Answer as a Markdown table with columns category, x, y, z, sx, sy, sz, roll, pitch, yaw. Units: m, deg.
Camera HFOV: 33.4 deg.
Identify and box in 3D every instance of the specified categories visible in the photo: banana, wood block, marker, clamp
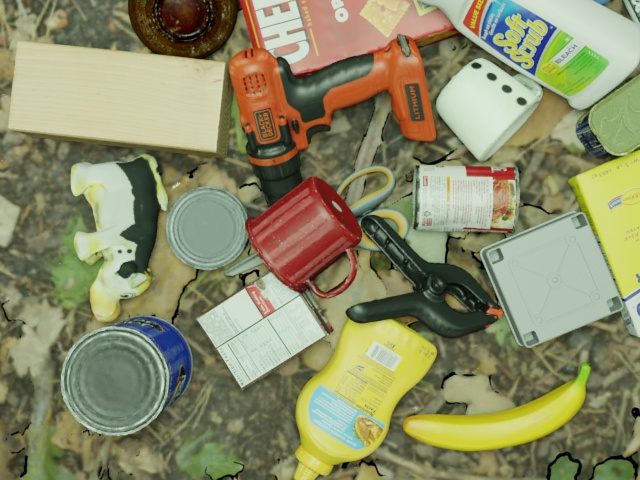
| category | x | y | z | sx | sy | sz | roll | pitch | yaw |
| --- | --- | --- | --- | --- | --- | --- | --- | --- | --- |
| banana | 0.186 | 0.180 | 1.083 | 0.198 | 0.037 | 0.069 | -20 | 105 | 8 |
| wood block | -0.197 | -0.141 | 1.078 | 0.206 | 0.090 | 0.091 | 6 | 90 | 2 |
| marker | 0.327 | -0.230 | 1.090 | 0.020 | 0.020 | 0.121 | -25 | 89 | 2 |
| clamp | 0.101 | 0.058 | 1.063 | 0.171 | 0.039 | 0.120 | 28 | 61 | -10 |

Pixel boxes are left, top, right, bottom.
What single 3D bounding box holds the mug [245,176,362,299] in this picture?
| category | x | y | z | sx | sy | sz | roll | pitch | yaw |
| --- | --- | --- | --- | --- | --- | --- | --- | --- | --- |
| mug | -0.007 | 0.001 | 1.040 | 0.082 | 0.093 | 0.117 | -38 | 71 | 15 |

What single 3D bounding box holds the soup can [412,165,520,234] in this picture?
| category | x | y | z | sx | sy | sz | roll | pitch | yaw |
| --- | --- | --- | --- | --- | --- | --- | --- | --- | --- |
| soup can | 0.145 | -0.041 | 1.074 | 0.102 | 0.068 | 0.068 | 2 | 90 | 3 |

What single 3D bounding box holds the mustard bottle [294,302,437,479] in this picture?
| category | x | y | z | sx | sy | sz | roll | pitch | yaw |
| --- | --- | --- | --- | --- | --- | --- | --- | --- | --- |
| mustard bottle | 0.031 | 0.165 | 1.083 | 0.096 | 0.058 | 0.191 | 32 | 91 | -3 |

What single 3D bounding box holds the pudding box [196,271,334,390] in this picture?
| category | x | y | z | sx | sy | sz | roll | pitch | yaw |
| --- | --- | --- | --- | --- | --- | --- | --- | --- | --- |
| pudding box | -0.057 | 0.087 | 1.093 | 0.113 | 0.039 | 0.090 | -33 | 90 | 12 |

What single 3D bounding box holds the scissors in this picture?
| category | x | y | z | sx | sy | sz | roll | pitch | yaw |
| --- | --- | --- | --- | --- | --- | --- | --- | --- | --- |
| scissors | 0.007 | 0.005 | 1.106 | 0.202 | 0.016 | 0.096 | -41 | 88 | 2 |

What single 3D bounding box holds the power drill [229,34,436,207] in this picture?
| category | x | y | z | sx | sy | sz | roll | pitch | yaw |
| --- | --- | --- | --- | --- | --- | --- | --- | --- | --- |
| power drill | 0.016 | -0.116 | 1.053 | 0.187 | 0.057 | 0.184 | -13 | 125 | 1 |

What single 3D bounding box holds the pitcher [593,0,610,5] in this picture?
| category | x | y | z | sx | sy | sz | roll | pitch | yaw |
| --- | --- | --- | --- | --- | --- | --- | --- | --- | --- |
| pitcher | 0.196 | -0.322 | 1.016 | 0.242 | 0.149 | 0.145 | 34 | 54 | -20 |

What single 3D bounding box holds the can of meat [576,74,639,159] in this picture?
| category | x | y | z | sx | sy | sz | roll | pitch | yaw |
| --- | --- | --- | --- | --- | --- | --- | --- | --- | --- |
| can of meat | 0.309 | -0.125 | 1.059 | 0.102 | 0.084 | 0.057 | -35 | 89 | 2 |

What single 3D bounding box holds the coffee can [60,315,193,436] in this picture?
| category | x | y | z | sx | sy | sz | roll | pitch | yaw |
| --- | --- | --- | --- | --- | --- | --- | --- | --- | --- |
| coffee can | -0.186 | 0.130 | 1.052 | 0.103 | 0.140 | 0.103 | 0 | 90 | 2 |

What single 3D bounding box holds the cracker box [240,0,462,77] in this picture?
| category | x | y | z | sx | sy | sz | roll | pitch | yaw |
| --- | --- | --- | --- | --- | --- | --- | --- | --- | --- |
| cracker box | 0.025 | -0.259 | 1.077 | 0.213 | 0.072 | 0.164 | -16 | 89 | 3 |

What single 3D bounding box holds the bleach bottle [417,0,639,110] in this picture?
| category | x | y | z | sx | sy | sz | roll | pitch | yaw |
| --- | --- | --- | --- | --- | --- | --- | --- | --- | --- |
| bleach bottle | 0.178 | -0.214 | 1.014 | 0.250 | 0.103 | 0.068 | 21 | 57 | -19 |

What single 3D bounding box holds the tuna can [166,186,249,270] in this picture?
| category | x | y | z | sx | sy | sz | roll | pitch | yaw |
| --- | --- | --- | --- | --- | --- | --- | --- | --- | --- |
| tuna can | -0.114 | -0.012 | 1.102 | 0.086 | 0.034 | 0.086 | 0 | 90 | 3 |

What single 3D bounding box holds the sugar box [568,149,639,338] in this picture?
| category | x | y | z | sx | sy | sz | roll | pitch | yaw |
| --- | --- | --- | --- | --- | --- | --- | --- | --- | --- |
| sugar box | 0.328 | 0.001 | 1.077 | 0.093 | 0.048 | 0.176 | -23 | 88 | 2 |
